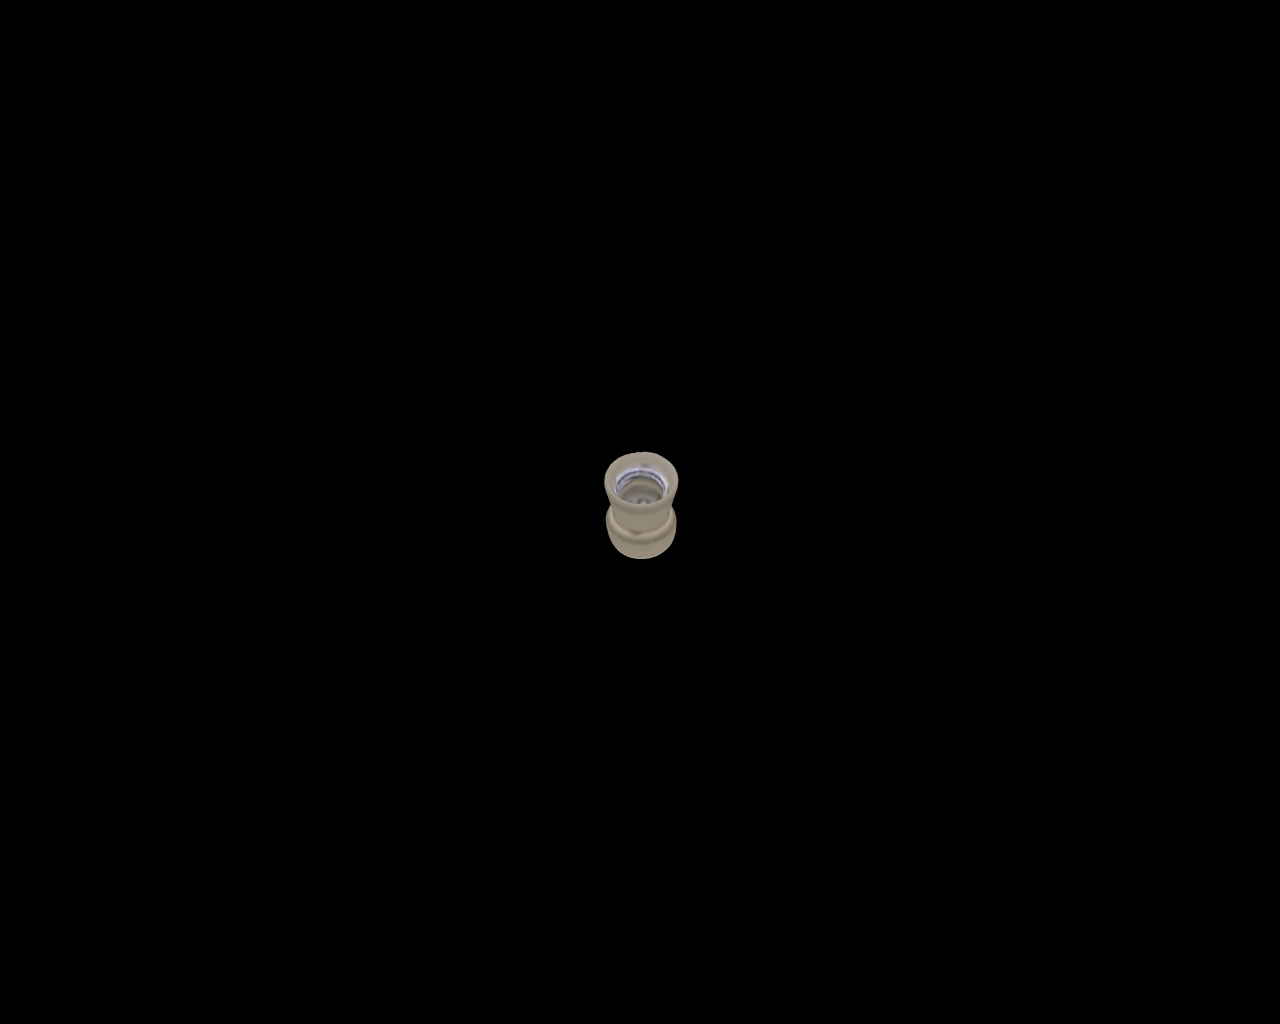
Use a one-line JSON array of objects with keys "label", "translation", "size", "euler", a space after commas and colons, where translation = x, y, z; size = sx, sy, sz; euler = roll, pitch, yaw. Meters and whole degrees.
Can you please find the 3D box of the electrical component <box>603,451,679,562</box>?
[{"label": "electrical component", "translation": [0.001, -0.003, 0.650], "size": [0.045, 0.045, 0.055], "euler": [0, -40, 0]}]
